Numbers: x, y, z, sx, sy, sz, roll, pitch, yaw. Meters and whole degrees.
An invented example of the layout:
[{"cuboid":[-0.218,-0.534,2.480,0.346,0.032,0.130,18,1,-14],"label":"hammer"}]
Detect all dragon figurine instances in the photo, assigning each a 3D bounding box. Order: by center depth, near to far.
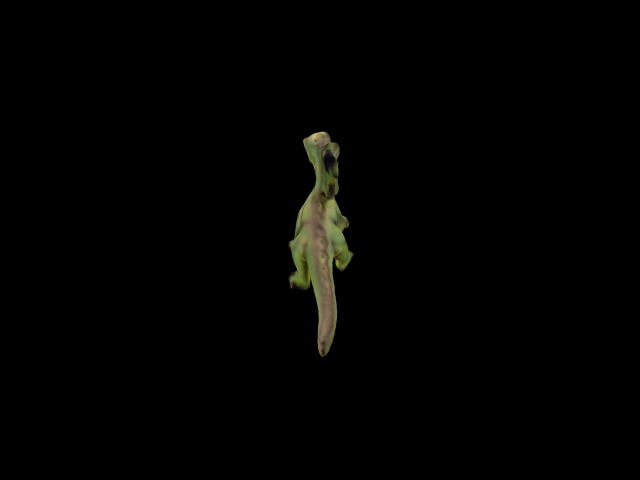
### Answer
[{"cuboid":[0.003,-0.043,0.850,0.122,0.237,0.420,-3,39,-4],"label":"dragon figurine"}]
